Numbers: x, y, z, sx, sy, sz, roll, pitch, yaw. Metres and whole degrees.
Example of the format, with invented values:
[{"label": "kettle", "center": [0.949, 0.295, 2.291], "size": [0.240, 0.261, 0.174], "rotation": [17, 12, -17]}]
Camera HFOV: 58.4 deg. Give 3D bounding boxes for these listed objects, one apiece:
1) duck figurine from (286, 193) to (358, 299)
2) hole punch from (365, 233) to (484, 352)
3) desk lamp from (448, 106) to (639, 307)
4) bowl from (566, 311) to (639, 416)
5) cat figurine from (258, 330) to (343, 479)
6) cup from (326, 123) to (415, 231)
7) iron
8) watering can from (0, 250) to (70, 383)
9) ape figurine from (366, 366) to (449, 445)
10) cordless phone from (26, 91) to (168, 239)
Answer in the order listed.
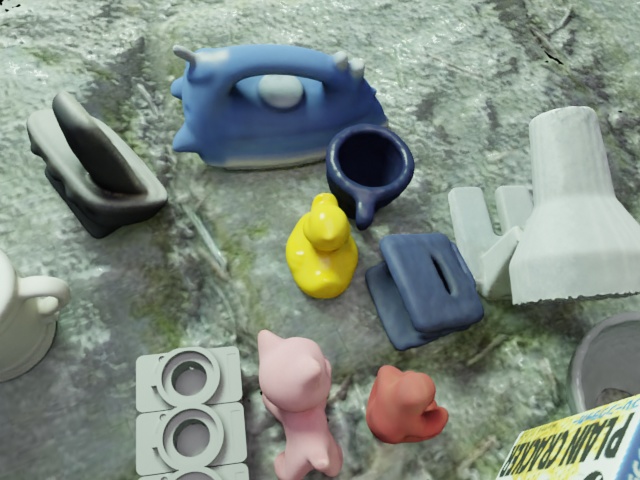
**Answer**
[{"label": "duck figurine", "center": [0.005, 0.002, 0.586], "size": [0.077, 0.086, 0.104], "rotation": [1, 64, -6]}, {"label": "hole punch", "center": [0.109, 0.043, 0.576], "size": [0.101, 0.091, 0.108], "rotation": [-16, 67, -14]}, {"label": "desk lamp", "center": [0.210, -0.011, 0.547], "size": [0.118, 0.213, 0.203], "rotation": [-3, 65, -8]}, {"label": "bowl", "center": [0.308, 0.159, 0.555], "size": [0.167, 0.075, 0.167], "rotation": [3, 64, -6]}, {"label": "cat figurine", "center": [-0.016, 0.141, 0.497], "size": [0.067, 0.118, 0.127], "rotation": [-12, 66, -12]}, {"label": "cup", "center": [0.046, -0.051, 0.611], "size": [0.091, 0.095, 0.118], "rotation": [8, 63, -3]}, {"label": "iron", "center": [-0.036, -0.164, 0.630], "size": [0.258, 0.141, 0.118], "rotation": [-5, 65, -10]}, {"label": "watering can", "center": [-0.302, 0.050, 0.463], "size": [0.173, 0.194, 0.101], "rotation": [-27, 70, -18]}, {"label": "ape figurine", "center": [0.080, 0.147, 0.521], "size": [0.076, 0.092, 0.077], "rotation": [-25, 70, -18]}, {"label": "cordless phone", "center": [-0.225, -0.097, 0.549], "size": [0.147, 0.185, 0.094], "rotation": [43, 67, 14]}]
